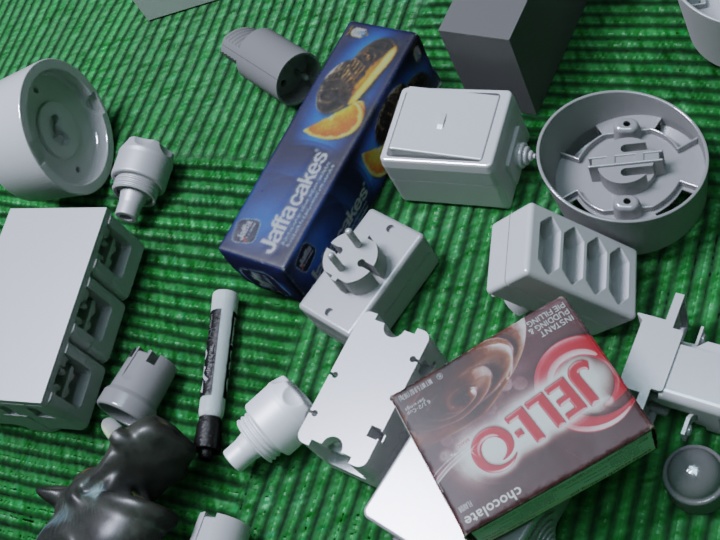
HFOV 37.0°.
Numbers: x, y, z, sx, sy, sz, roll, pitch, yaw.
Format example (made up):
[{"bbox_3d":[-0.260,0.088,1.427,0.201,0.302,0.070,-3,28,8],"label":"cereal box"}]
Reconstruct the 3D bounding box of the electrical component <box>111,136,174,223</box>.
[{"bbox_3d":[-0.170,-0.067,0.824,0.043,0.043,0.062,3,65,24],"label":"electrical component"}]

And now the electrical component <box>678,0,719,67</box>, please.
[{"bbox_3d":[0.255,-0.178,0.693,0.099,0.064,0.099,-10,59,18],"label":"electrical component"}]

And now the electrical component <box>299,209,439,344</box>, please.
[{"bbox_3d":[0.000,0.000,0.693,0.047,0.075,0.083,29,76,33],"label":"electrical component"}]

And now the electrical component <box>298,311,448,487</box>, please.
[{"bbox_3d":[0.012,0.081,0.655,0.050,0.055,0.089,19,71,30],"label":"electrical component"}]

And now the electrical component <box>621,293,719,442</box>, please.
[{"bbox_3d":[0.181,0.060,0.604,0.064,0.042,0.081,16,70,26],"label":"electrical component"}]

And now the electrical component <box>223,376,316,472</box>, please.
[{"bbox_3d":[-0.058,0.101,0.681,0.062,0.043,0.043,-42,55,-2],"label":"electrical component"}]

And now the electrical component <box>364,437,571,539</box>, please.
[{"bbox_3d":[0.066,0.128,0.610,0.100,0.048,0.099,26,74,32],"label":"electrical component"}]

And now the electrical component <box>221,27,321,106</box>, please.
[{"bbox_3d":[-0.073,-0.164,0.837,0.043,0.043,0.081,-48,55,-8],"label":"electrical component"}]

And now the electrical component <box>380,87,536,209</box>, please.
[{"bbox_3d":[0.069,-0.084,0.720,0.096,0.061,0.061,6,65,26],"label":"electrical component"}]

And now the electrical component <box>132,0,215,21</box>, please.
[{"bbox_3d":[-0.132,-0.279,0.898,0.150,0.089,0.061,-12,58,17],"label":"electrical component"}]

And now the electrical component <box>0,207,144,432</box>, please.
[{"bbox_3d":[-0.224,0.035,0.778,0.089,0.061,0.150,1,63,23],"label":"electrical component"}]

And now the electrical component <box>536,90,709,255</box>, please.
[{"bbox_3d":[0.164,-0.060,0.664,0.099,0.064,0.099,-11,56,16],"label":"electrical component"}]

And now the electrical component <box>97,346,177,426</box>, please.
[{"bbox_3d":[-0.151,0.081,0.736,0.040,0.040,0.046,13,62,28],"label":"electrical component"}]

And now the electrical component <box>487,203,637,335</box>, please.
[{"bbox_3d":[0.111,0.007,0.650,0.076,0.083,0.047,-32,43,53],"label":"electrical component"}]

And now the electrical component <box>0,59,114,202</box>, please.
[{"bbox_3d":[-0.252,-0.105,0.844,0.060,0.108,0.108,-11,58,24],"label":"electrical component"}]

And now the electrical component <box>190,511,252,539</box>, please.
[{"bbox_3d":[-0.089,0.176,0.656,0.040,0.040,0.046,2,58,24],"label":"electrical component"}]
